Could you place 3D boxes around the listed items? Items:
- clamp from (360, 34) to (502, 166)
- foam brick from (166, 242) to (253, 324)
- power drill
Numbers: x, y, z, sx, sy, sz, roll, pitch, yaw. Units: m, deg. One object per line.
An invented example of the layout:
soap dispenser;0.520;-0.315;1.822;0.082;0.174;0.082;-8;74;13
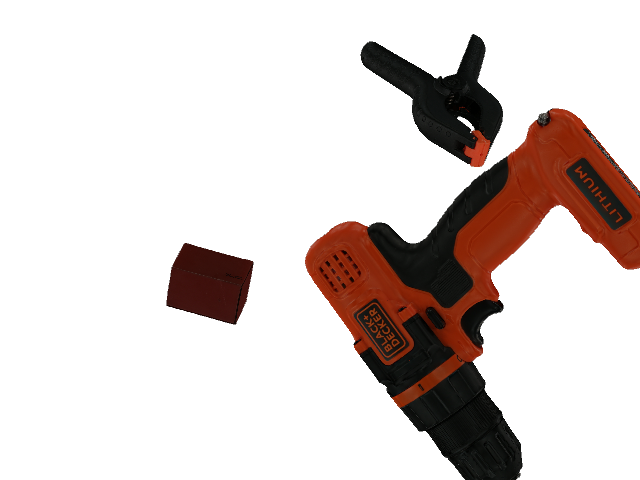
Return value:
clamp;0.103;-0.131;0.951;0.120;0.039;0.171;-5;43;-4
foam brick;-0.116;0.045;1.116;0.078;0.051;0.053;16;31;4
power drill;0.107;0.030;0.615;0.188;0.184;0.057;-38;-4;17
